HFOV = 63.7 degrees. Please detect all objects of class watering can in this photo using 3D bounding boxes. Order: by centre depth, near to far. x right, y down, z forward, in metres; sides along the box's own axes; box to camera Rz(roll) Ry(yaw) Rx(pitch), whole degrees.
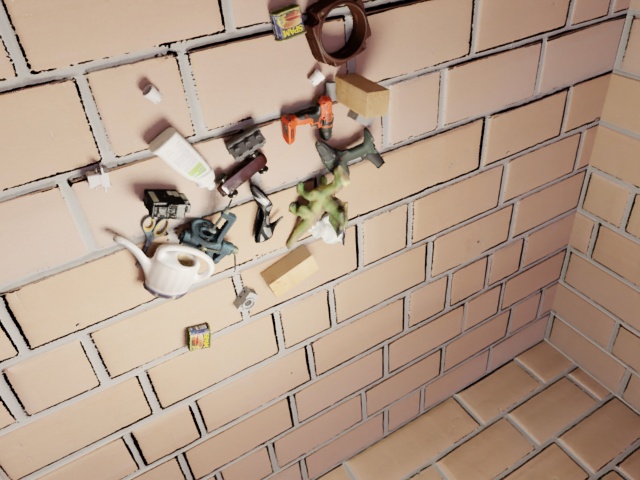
[{"bbox_3d":[-0.534,0.090,1.727,0.346,0.106,0.220,15,124,-26],"label":"watering can"}]

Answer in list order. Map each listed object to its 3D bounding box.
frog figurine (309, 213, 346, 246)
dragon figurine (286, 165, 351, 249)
[{"bbox_3d":[0.024,-0.047,2.065,0.159,0.126,0.134,4,134,4],"label":"frog figurine"},{"bbox_3d":[0.006,-0.096,1.907,0.122,0.246,0.404,2,116,-41],"label":"dragon figurine"}]
